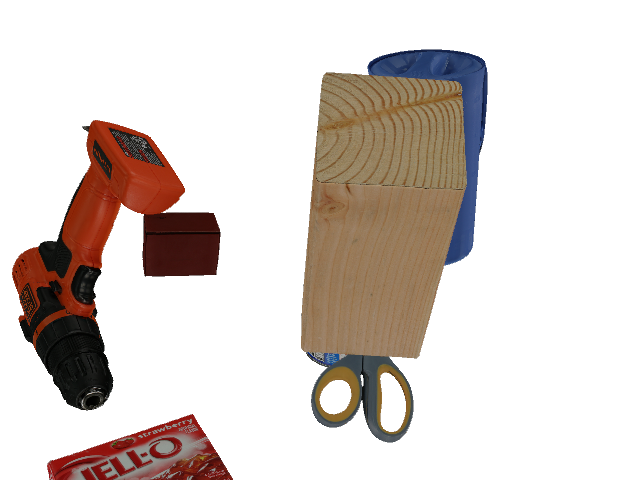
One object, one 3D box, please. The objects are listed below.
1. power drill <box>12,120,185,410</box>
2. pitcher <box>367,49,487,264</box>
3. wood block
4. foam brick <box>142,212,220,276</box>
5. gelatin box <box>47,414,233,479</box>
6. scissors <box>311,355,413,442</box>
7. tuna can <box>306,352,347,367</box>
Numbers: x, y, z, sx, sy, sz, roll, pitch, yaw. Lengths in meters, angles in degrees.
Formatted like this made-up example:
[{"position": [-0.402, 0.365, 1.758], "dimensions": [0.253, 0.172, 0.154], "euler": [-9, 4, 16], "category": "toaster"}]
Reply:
[{"position": [-0.177, 0.015, 0.838], "dimensions": [0.057, 0.188, 0.185], "euler": [15, 25, -40], "category": "power drill"}, {"position": [0.134, -0.100, 1.263], "dimensions": [0.149, 0.243, 0.145], "euler": [-4, 25, -1], "category": "pitcher"}, {"position": [0.037, -0.009, 0.730], "dimensions": [0.091, 0.090, 0.206], "euler": [4, -35, -1], "category": "wood block"}, {"position": [-0.148, 0.003, 1.127], "dimensions": [0.078, 0.051, 0.053], "euler": [-1, 24, -11], "category": "foam brick"}, {"position": [-0.098, 0.137, 0.585], "dimensions": [0.089, 0.030, 0.073], "euler": [-15, 28, -20], "category": "gelatin box"}, {"position": [0.029, 0.088, 0.948], "dimensions": [0.096, 0.202, 0.016], "euler": [-7, -35, -8], "category": "scissors"}, {"position": [0.025, 0.099, 1.137], "dimensions": [0.086, 0.034, 0.086], "euler": [-1, 29, 0], "category": "tuna can"}]
